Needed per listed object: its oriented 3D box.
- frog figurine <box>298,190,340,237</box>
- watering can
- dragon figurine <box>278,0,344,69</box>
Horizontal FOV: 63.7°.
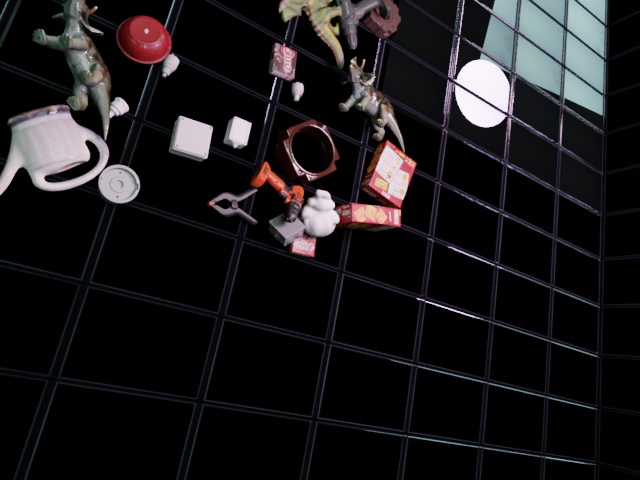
[{"bbox_3d":[0.005,-0.087,1.726,0.137,0.156,0.126,18,48,-18],"label":"frog figurine"},{"bbox_3d":[-0.732,-0.224,1.327,0.352,0.103,0.224,-26,94,-34],"label":"watering can"},{"bbox_3d":[-0.037,-0.834,1.910,0.243,0.121,0.414,-3,80,-15],"label":"dragon figurine"}]
